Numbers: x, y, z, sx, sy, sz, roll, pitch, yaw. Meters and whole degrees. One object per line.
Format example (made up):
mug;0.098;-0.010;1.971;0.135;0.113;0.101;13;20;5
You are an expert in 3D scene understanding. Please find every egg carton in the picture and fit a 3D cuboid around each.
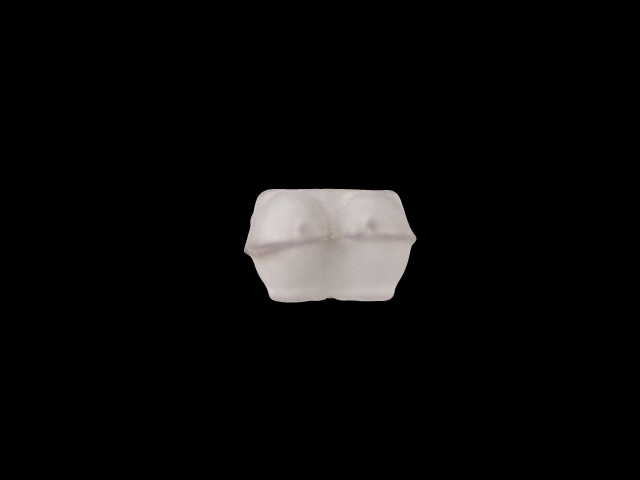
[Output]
egg carton;0.004;0.001;0.400;0.107;0.069;0.150;0;2;-3
